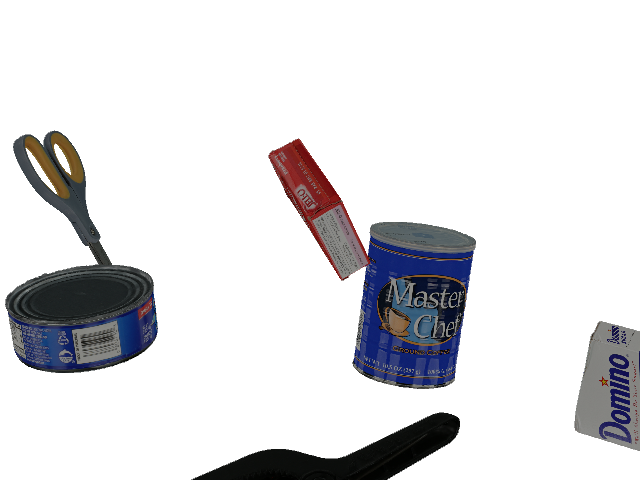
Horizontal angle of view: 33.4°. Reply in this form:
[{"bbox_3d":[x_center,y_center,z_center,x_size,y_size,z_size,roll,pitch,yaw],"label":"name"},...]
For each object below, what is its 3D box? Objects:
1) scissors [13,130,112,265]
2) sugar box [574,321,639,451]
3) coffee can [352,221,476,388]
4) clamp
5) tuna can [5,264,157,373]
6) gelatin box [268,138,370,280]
[{"bbox_3d":[-0.218,-0.022,1.005,0.016,0.201,0.096,-24,26,19],"label":"scissors"},{"bbox_3d":[0.301,0.135,0.865,0.176,0.093,0.048,13,25,20],"label":"sugar box"},{"bbox_3d":[0.090,0.061,1.040,0.103,0.140,0.103,7,12,-2],"label":"coffee can"},{"bbox_3d":[0.006,0.171,0.727,0.210,0.036,0.164,1,28,8],"label":"clamp"},{"bbox_3d":[-0.139,0.045,0.629,0.086,0.034,0.086,-3,20,1],"label":"tuna can"},{"bbox_3d":[-0.001,-0.023,0.798,0.030,0.073,0.089,-31,-37,-1],"label":"gelatin box"}]
